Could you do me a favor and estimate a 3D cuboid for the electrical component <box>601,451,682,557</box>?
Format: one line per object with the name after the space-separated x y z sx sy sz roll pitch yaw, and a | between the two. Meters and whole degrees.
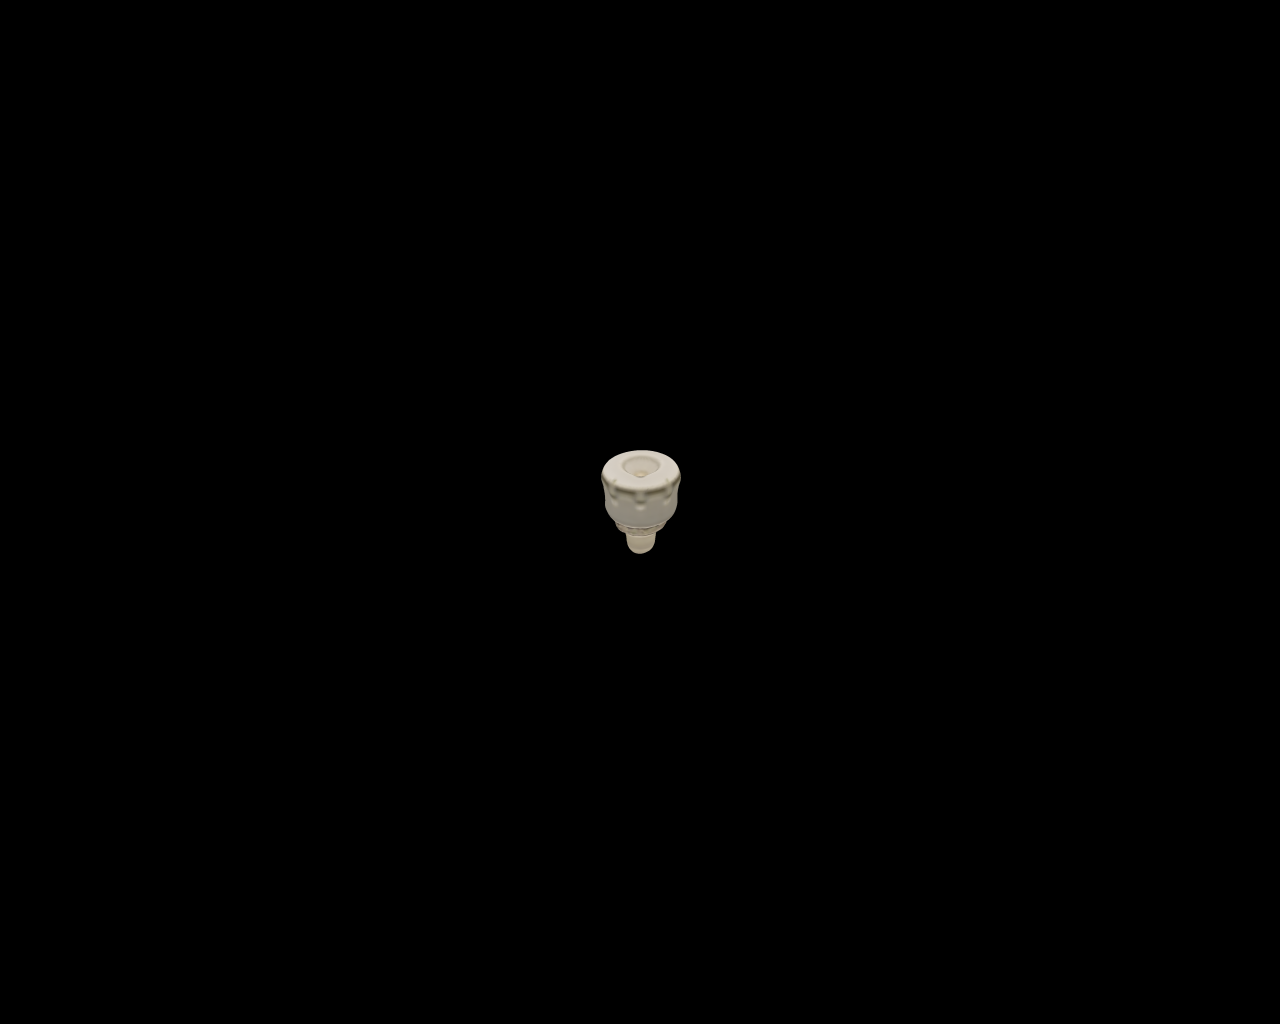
0.001 -0.003 0.650 0.048 0.062 0.048 0 31 0 | electrical component
